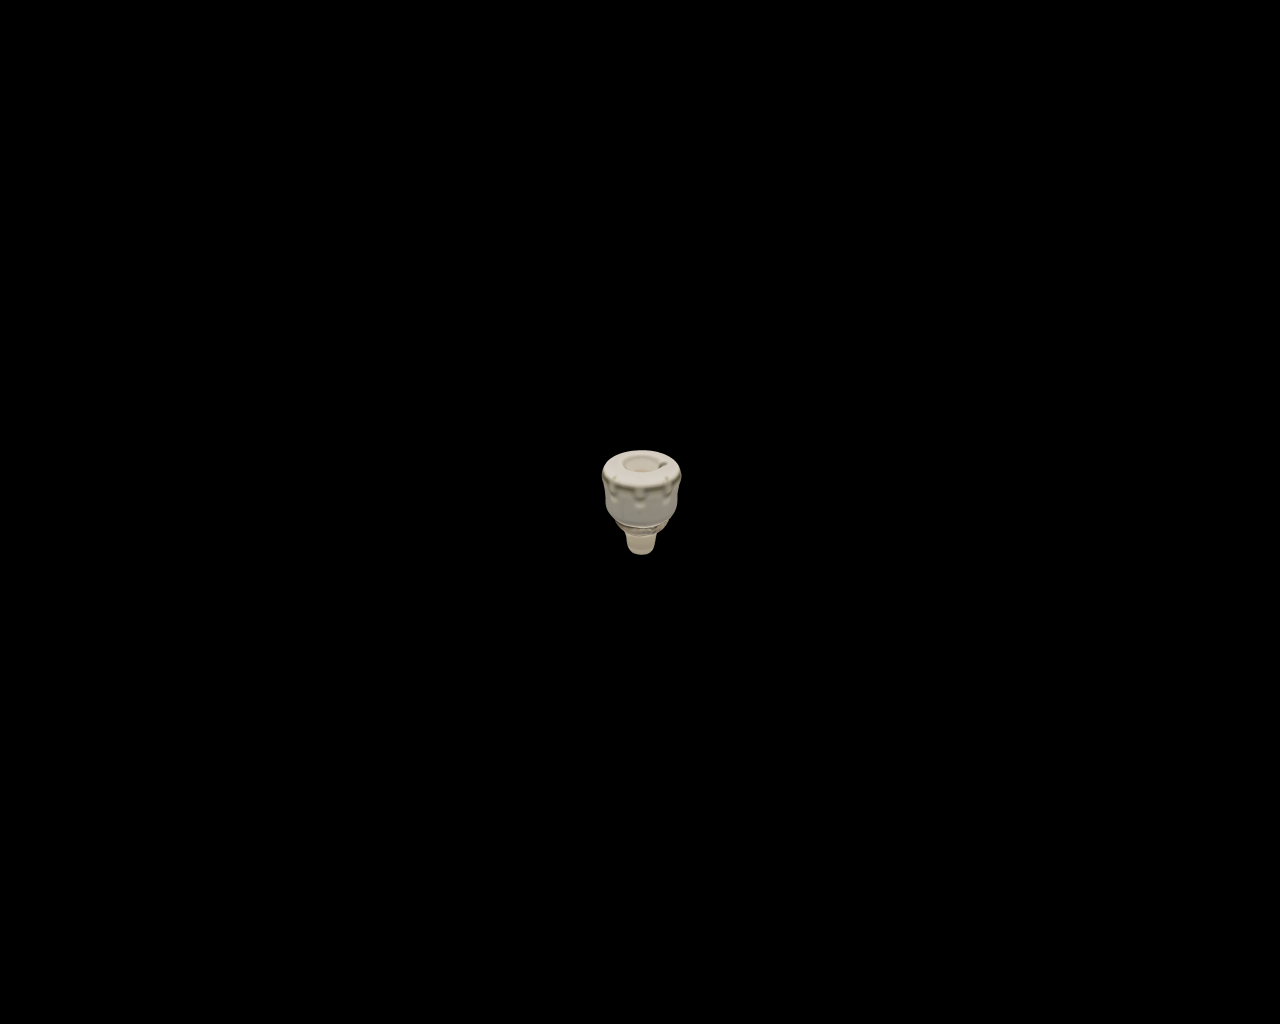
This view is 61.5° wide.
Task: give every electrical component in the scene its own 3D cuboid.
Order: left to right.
[{"bbox_3d":[0.001,-0.003,0.650,0.048,0.062,0.048,0,28,0],"label":"electrical component"}]
